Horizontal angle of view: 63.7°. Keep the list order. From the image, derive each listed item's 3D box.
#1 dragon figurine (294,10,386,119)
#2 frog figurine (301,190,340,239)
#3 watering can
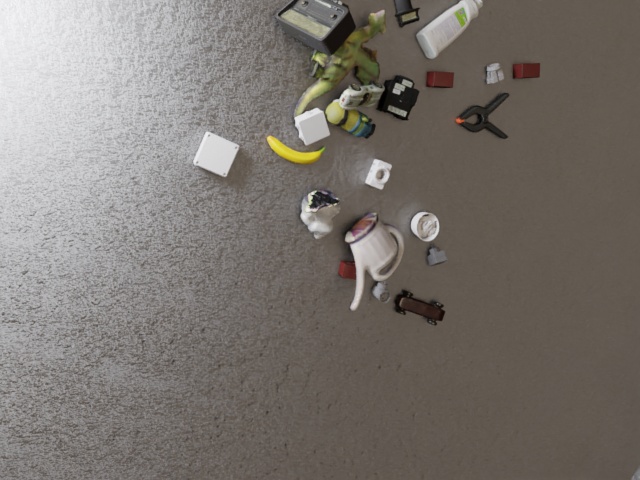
[{"bbox_3d":[0.088,-0.543,1.641,0.242,0.124,0.404,14,115,-26],"label":"dragon figurine"},{"bbox_3d":[0.005,-0.087,1.726,0.138,0.125,0.156,-30,146,-16],"label":"frog figurine"},{"bbox_3d":[0.165,0.054,1.751,0.354,0.103,0.222,-46,108,-32],"label":"watering can"}]
